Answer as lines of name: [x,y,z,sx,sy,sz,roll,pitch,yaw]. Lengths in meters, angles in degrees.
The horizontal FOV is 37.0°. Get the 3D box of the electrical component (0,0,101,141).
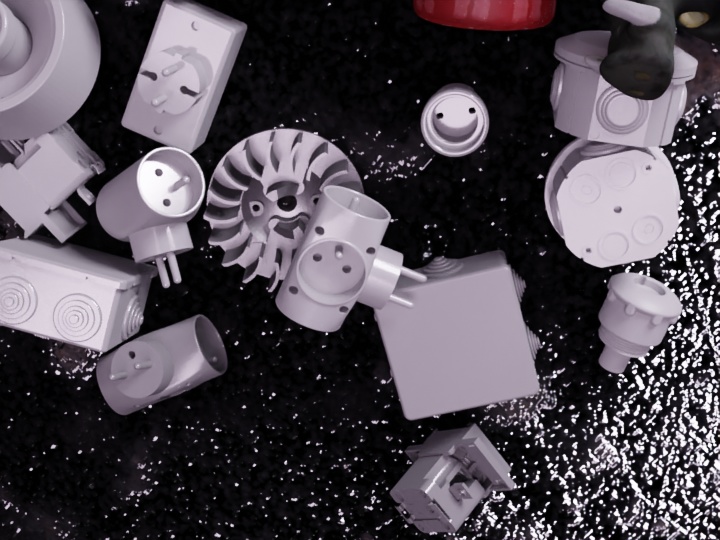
electrical component: [-0.217,-0.136,0.641,0.108,0.060,0.108,-1,85,6]

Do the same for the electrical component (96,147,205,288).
electrical component: [-0.127,-0.028,0.668,0.043,0.077,0.079,-14,88,-33]

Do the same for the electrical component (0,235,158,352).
electrical component: [-0.186,0.014,0.687,0.100,0.099,0.048,15,96,1]

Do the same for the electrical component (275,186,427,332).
electrical component: [0.000,0.000,0.644,0.079,0.044,0.077,22,110,-9]

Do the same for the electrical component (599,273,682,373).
electrical component: [0.172,0.036,0.684,0.048,0.048,0.062,19,116,0]

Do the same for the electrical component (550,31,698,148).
electrical component: [0.150,-0.106,0.621,0.080,0.080,0.051,8,114,4]

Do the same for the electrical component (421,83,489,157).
electrical component: [0.058,-0.093,0.652,0.040,0.046,0.040,2,109,6]

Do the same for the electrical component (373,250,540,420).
electrical component: [0.062,0.040,0.694,0.100,0.048,0.099,-13,106,10]

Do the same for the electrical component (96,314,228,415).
electrical component: [-0.138,0.064,0.708,0.077,0.079,0.043,-24,84,13]

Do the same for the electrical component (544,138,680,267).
electrical component: [0.154,-0.043,0.656,0.080,0.051,0.080,2,108,6]

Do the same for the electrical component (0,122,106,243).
electrical component: [-0.203,-0.062,0.694,0.064,0.042,0.081,-40,100,13]

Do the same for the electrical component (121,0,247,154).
electrical component: [-0.110,-0.115,0.648,0.047,0.075,0.083,24,109,-2]

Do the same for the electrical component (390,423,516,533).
electrical component: [0.057,0.139,0.712,0.042,0.064,0.081,52,148,-10]
